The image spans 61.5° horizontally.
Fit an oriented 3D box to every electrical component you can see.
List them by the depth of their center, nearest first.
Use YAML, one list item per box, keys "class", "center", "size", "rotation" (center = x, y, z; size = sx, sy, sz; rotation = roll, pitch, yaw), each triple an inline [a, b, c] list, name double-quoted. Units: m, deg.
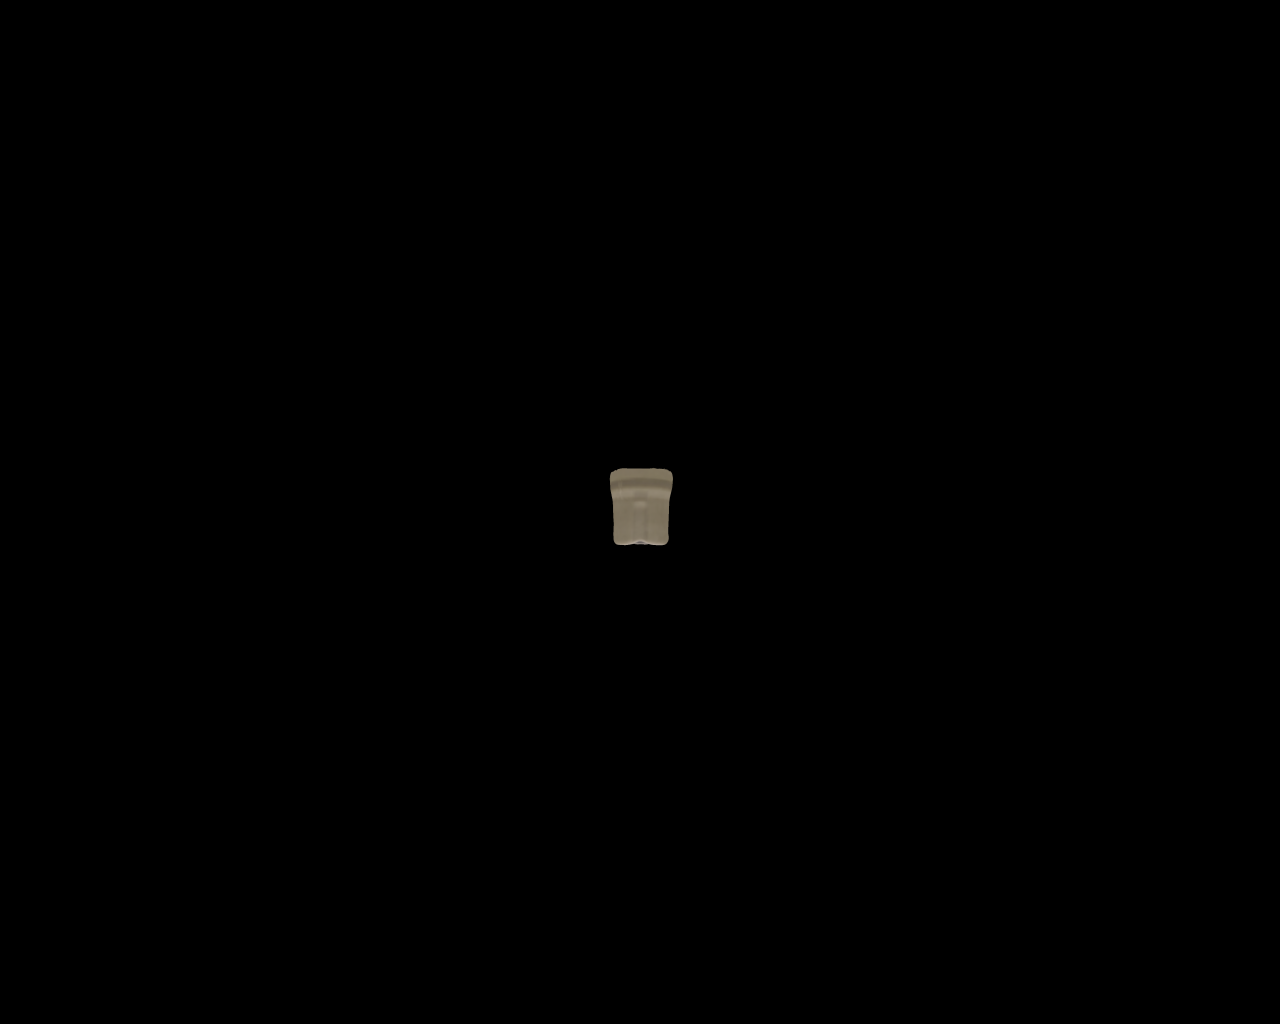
- class: "electrical component"
  center: [0.001, -0.003, 0.650]
  size: [0.040, 0.046, 0.040]
  rotation: [0, -7, 0]
